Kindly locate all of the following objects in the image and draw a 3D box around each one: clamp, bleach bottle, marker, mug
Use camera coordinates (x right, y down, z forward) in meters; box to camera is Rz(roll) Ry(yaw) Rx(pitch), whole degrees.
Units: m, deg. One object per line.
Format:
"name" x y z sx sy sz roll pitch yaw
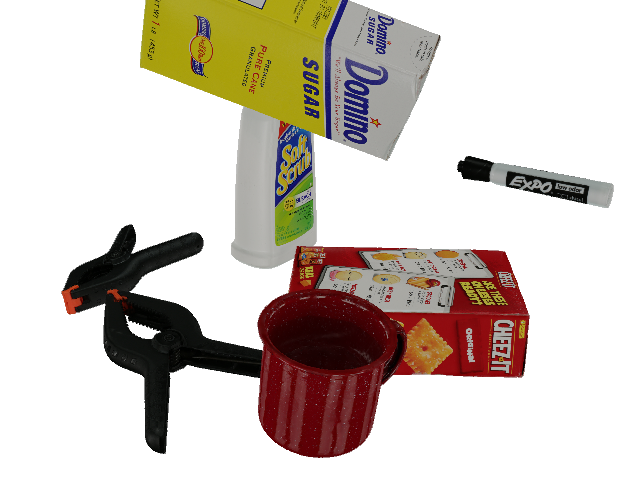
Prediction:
"clamp" -0.211 0.029 1.177 0.120 0.039 0.171 -4 28 30
"clamp" -0.131 0.104 1.008 0.164 0.036 0.210 -18 40 -30
"bleach bottle" -0.051 -0.102 1.147 0.068 0.251 0.102 19 32 36
"marker" 0.164 -0.046 0.823 0.121 0.020 0.020 14 6 25
"mug" 0.010 0.089 0.731 0.117 0.081 0.093 -17 40 -33

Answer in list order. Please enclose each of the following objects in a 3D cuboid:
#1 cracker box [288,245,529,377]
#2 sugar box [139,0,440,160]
"cracker box" 0.077 0.066 1.009 0.213 0.072 0.164 2 20 2
"sugar box" -0.023 -0.118 0.672 0.176 0.048 0.093 22 -31 1
